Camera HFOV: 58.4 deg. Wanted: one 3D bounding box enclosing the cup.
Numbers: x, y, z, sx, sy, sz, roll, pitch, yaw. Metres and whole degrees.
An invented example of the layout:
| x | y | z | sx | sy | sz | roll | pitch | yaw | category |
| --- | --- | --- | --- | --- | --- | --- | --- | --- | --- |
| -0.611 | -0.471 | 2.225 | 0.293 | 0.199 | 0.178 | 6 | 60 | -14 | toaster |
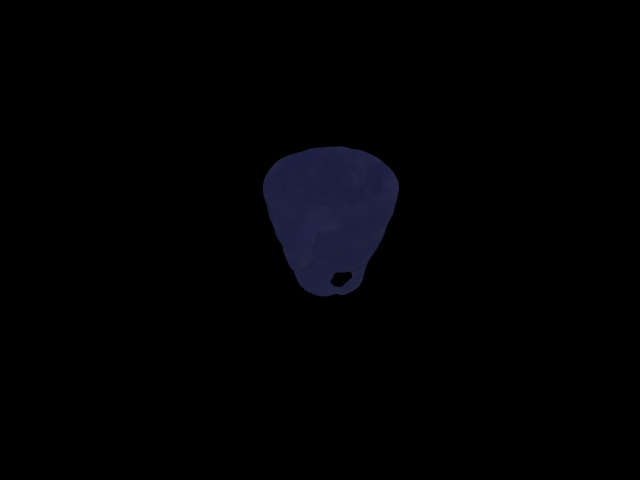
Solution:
| x | y | z | sx | sy | sz | roll | pitch | yaw | category |
| --- | --- | --- | --- | --- | --- | --- | --- | --- | --- |
| 0.004 | 0.001 | 0.400 | 0.091 | 0.095 | 0.118 | 11 | 39 | 14 | cup |
